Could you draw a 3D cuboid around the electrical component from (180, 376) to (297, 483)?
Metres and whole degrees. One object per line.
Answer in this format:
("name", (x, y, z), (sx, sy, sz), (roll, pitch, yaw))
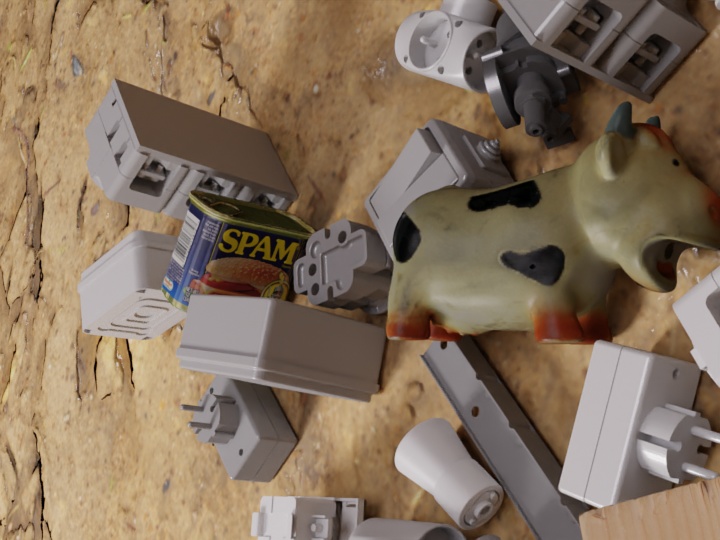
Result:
("electrical component", (-0.103, 0.116, 0.829), (0.047, 0.076, 0.083), (-57, 43, 22))

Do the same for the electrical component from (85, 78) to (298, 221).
("electrical component", (-0.139, -0.083, 0.873), (0.061, 0.150, 0.089), (-51, 45, 25))

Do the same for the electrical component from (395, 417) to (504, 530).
("electrical component", (0.057, 0.127, 0.662), (0.065, 0.044, 0.044), (43, 112, 42))

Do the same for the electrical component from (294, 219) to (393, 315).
("electrical component", (0.000, 0.000, 0.755), (0.078, 0.057, 0.058), (-24, 61, 44))

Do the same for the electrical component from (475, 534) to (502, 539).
("electrical component", (0.057, 0.200, 0.597), (0.059, 0.095, 0.053), (46, 156, 46))

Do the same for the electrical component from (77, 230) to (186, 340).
("electrical component", (-0.196, 0.015, 0.970), (0.113, 0.078, 0.057), (-31, 59, 41))

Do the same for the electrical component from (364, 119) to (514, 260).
("electrical component", (0.054, -0.052, 0.703), (0.096, 0.061, 0.061), (-50, 45, 28))

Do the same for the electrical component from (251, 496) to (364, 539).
("electrical component", (-0.038, 0.216, 0.731), (0.079, 0.063, 0.121), (-12, 70, 48))

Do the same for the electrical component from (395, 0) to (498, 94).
("electrical component", (0.069, -0.166, 0.733), (0.077, 0.044, 0.079), (31, 103, 50))

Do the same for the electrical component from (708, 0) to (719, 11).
("electrical component", (0.190, -0.177, 0.594), (0.040, 0.040, 0.078), (-35, 54, 39))

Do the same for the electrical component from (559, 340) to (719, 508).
("electrical component", (0.154, 0.086, 0.552), (0.076, 0.047, 0.083), (14, 90, 51))

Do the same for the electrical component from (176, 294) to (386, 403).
("electrical component", (-0.056, 0.054, 0.766), (0.109, 0.109, 0.056), (1, 77, 50))

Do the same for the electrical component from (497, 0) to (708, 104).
("electrical component", (0.115, -0.193, 0.638), (0.060, 0.105, 0.186), (-50, 46, 28))

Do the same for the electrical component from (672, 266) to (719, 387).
("electrical component", (0.208, 0.066, 0.460), (0.061, 0.089, 0.150), (-47, 47, 31))

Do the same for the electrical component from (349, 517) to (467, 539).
("electrical component", (0.015, 0.183, 0.656), (0.077, 0.079, 0.043), (-16, 95, 58))
